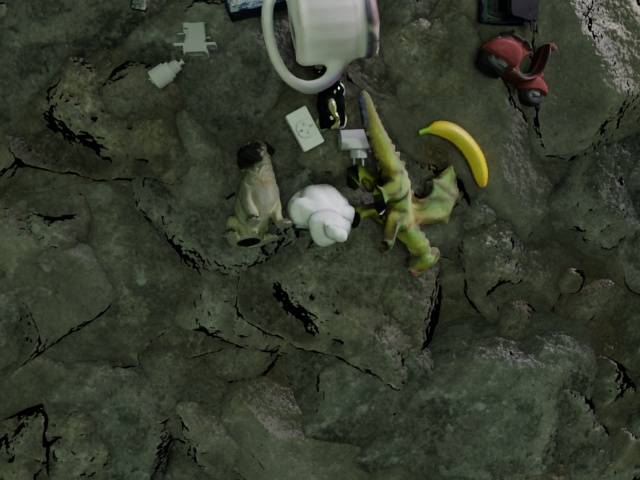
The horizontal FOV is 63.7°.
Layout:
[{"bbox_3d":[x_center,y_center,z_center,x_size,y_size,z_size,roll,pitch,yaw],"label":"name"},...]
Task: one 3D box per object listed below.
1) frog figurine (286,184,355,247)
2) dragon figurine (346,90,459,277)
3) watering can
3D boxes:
[{"bbox_3d":[0.003,-0.053,1.043,0.137,0.160,0.122,13,96,-9],"label":"frog figurine"},{"bbox_3d":[0.190,-0.110,1.096,0.244,0.123,0.406,-9,104,-29],"label":"dragon figurine"},{"bbox_3d":[-0.002,-0.455,0.966,0.225,0.104,0.345,-9,99,-8],"label":"watering can"}]
